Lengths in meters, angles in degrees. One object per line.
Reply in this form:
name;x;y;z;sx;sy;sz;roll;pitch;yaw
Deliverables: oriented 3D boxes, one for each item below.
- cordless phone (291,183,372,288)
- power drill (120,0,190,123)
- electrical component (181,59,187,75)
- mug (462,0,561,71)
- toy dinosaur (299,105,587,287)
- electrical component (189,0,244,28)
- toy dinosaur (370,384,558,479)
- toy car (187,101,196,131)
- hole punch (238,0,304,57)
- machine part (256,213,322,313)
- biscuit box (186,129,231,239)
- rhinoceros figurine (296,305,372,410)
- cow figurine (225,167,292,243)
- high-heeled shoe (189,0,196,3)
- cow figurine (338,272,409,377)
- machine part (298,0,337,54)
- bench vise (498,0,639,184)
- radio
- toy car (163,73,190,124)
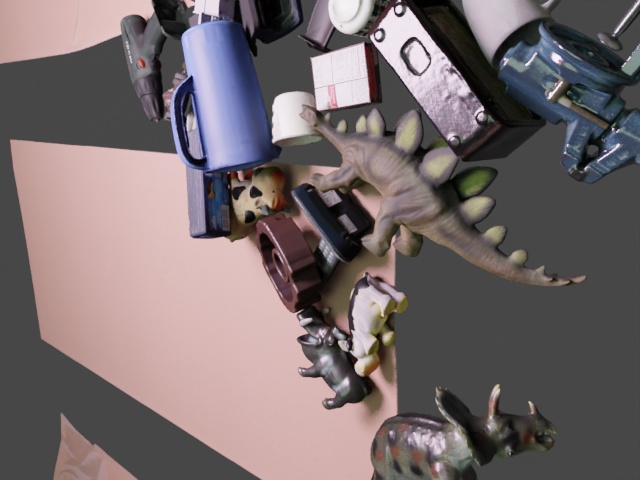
cordless phone;-0.003;-0.003;0.928;0.147;0.089;0.184;53;147;18
power drill;-0.340;-0.393;1.129;0.207;0.086;0.232;-30;77;51
electrical component;-0.233;-0.352;1.065;0.078;0.045;0.102;38;131;-5
mug;0.226;-0.279;0.645;0.109;0.081;0.107;-47;59;40
toy dinosaur;0.138;-0.065;0.764;0.472;0.105;0.198;45;123;19
electrical component;-0.190;-0.417;1.003;0.119;0.048;0.074;-12;93;43
toy dinosaur;0.157;0.333;0.844;0.405;0.131;0.192;-28;69;47
toy car;-0.201;-0.281;1.028;0.073;0.056;0.201;28;122;5
hole punch;-0.089;-0.397;0.904;0.116;0.092;0.142;-168;62;-74
machine part;-0.056;0.039;0.950;0.179;0.056;0.179;53;158;34
biscuit box;-0.209;-0.103;1.000;0.063;0.059;0.202;-10;82;46
rhinoceros figurine;0.015;0.208;0.960;0.112;0.073;0.190;-46;70;40
cow figurine;-0.131;-0.067;1.016;0.195;0.085;0.127;-45;64;37
high-heeled shoe;-0.295;-0.519;1.079;0.249;0.086;0.145;13;142;58
cow figurine;0.075;0.142;0.893;0.098;0.068;0.167;36;119;37
machine part;0.020;-0.359;0.837;0.084;0.039;0.138;47;126;17
bench vise;0.318;-0.183;0.561;0.224;0.129;0.240;46;132;22
radio;0.169;-0.208;0.677;0.073;0.131;0.229;-46;70;41
toy car;-0.274;-0.268;1.030;0.202;0.053;0.089;-143;70;-71
